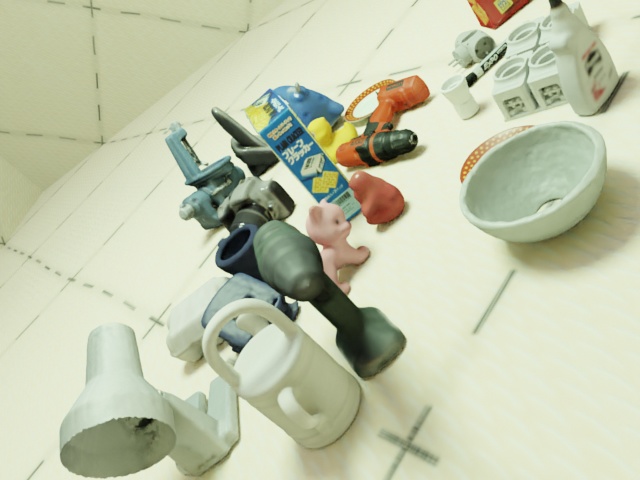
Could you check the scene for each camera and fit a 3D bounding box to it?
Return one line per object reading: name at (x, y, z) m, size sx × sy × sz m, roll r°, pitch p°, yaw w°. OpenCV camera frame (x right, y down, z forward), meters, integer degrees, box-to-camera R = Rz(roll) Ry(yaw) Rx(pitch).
camera at (-0.140, -0.044, 1.086) m, size 0.142 × 0.101 × 0.137 m, roll -19°, pitch 36°, yaw 35°

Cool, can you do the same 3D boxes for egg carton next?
egg carton at (-0.187, 0.128, 0.942) m, size 0.150 × 0.070 × 0.107 m, roll -38°, pitch 29°, yaw 7°

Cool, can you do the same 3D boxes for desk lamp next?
desk lamp at (-0.208, 0.209, 0.708) m, size 0.118 × 0.214 × 0.203 m, roll -36°, pitch 29°, yaw 11°

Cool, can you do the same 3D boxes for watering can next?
watering can at (-0.053, 0.137, 0.636) m, size 0.101 × 0.194 × 0.172 m, roll -52°, pitch 30°, yaw -18°

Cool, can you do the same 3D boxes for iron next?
iron at (-0.063, -0.290, 1.284) m, size 0.119 × 0.142 × 0.257 m, roll -50°, pitch 30°, yaw -14°

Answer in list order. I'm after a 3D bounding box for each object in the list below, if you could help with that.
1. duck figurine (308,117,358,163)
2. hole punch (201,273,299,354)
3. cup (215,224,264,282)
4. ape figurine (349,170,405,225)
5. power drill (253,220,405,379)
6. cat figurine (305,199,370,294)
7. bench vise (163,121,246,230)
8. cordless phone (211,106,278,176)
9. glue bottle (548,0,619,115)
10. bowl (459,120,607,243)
duck figurine at (0.016, -0.204, 1.128) m, size 0.104 × 0.086 × 0.077 m, roll -36°, pitch 29°, yaw 11°
hole punch at (-0.103, 0.109, 0.843) m, size 0.100 × 0.091 × 0.109 m, roll 0°, pitch 50°, yaw 51°
cup at (-0.120, 0.034, 0.962) m, size 0.117 × 0.095 × 0.092 m, roll 8°, pitch 56°, yaw 54°
ape figurine at (0.078, -0.069, 0.863) m, size 0.076 × 0.092 × 0.078 m, roll -9°, pitch 43°, yaw 45°
power drill at (0.004, 0.062, 0.654) m, size 0.075 × 0.209 × 0.229 m, roll -43°, pitch 29°, yaw -3°
cat figurine at (0.008, 0.003, 0.825) m, size 0.067 × 0.118 × 0.128 m, roll -6°, pitch 45°, yaw 47°
bench vise at (-0.262, -0.145, 1.248) m, size 0.121 × 0.220 × 0.207 m, roll -30°, pitch 31°, yaw 21°
cordless phone at (-0.182, -0.249, 1.327) m, size 0.094 × 0.185 × 0.147 m, roll -42°, pitch 29°, yaw 0°
glue bottle at (0.320, -0.245, 0.722) m, size 0.078 × 0.173 × 0.037 m, roll -52°, pitch 31°, yaw -18°
bowl at (0.249, -0.053, 0.651) m, size 0.167 × 0.075 × 0.167 m, roll -30°, pitch 31°, yaw 21°
